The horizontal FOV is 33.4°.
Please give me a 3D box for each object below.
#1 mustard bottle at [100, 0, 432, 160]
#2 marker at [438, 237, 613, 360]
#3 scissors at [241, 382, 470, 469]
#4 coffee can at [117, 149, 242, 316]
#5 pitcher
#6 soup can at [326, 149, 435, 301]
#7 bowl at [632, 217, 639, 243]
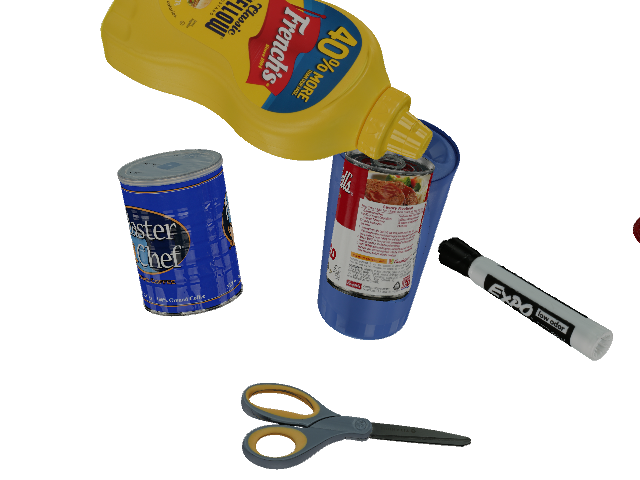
[{"bbox_3d":[-0.023,-0.099,0.610,0.192,0.096,0.058,30,-26,11],"label":"mustard bottle"},{"bbox_3d":[0.113,0.030,0.612,0.020,0.020,0.121,0,26,-45],"label":"marker"},{"bbox_3d":[0.021,0.173,0.912,0.202,0.016,0.096,16,42,12],"label":"scissors"},{"bbox_3d":[-0.137,-0.009,1.057,0.103,0.140,0.103,-7,19,2],"label":"coffee can"},{"bbox_3d":[0.066,-0.002,1.169,0.145,0.243,0.149,26,41,20],"label":"pitcher"},{"bbox_3d":[0.044,-0.013,0.806,0.068,0.102,0.068,8,18,-3],"label":"soup can"},{"bbox_3d":[0.417,0.018,1.149,0.162,0.055,0.162,-1,25,0],"label":"bowl"}]
